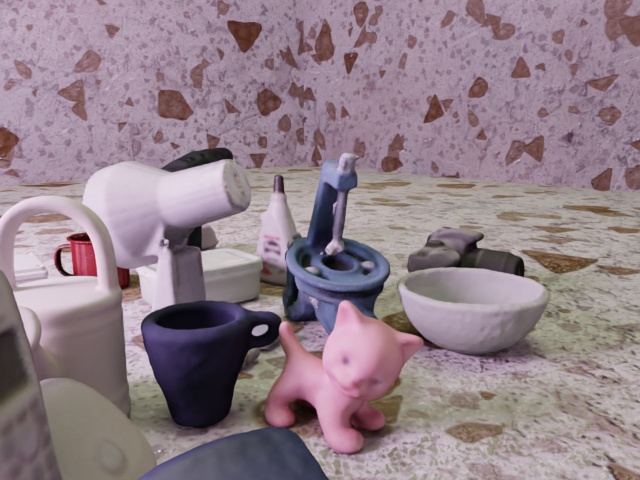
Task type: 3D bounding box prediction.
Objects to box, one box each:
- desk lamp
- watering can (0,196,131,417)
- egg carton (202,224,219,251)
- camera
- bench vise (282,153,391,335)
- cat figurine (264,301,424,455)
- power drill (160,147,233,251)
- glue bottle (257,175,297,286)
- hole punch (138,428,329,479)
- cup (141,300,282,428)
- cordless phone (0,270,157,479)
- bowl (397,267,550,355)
[{"bbox_3d":[-0.151,0.016,0.643,0.202,0.213,0.118,4,12,19],"label":"desk lamp"},{"bbox_3d":[-0.211,0.062,0.464,0.101,0.194,0.172,-6,13,-26],"label":"watering can"},{"bbox_3d":[-0.260,0.009,1.031,0.107,0.069,0.151,6,13,28],"label":"egg carton"},{"bbox_3d":[0.212,0.038,0.819,0.136,0.101,0.144,8,14,33],"label":"camera"},{"bbox_3d":[-0.003,0.004,0.686,0.122,0.220,0.206,-10,15,-40],"label":"bench vise"},{"bbox_3d":[0.016,0.101,0.468,0.127,0.118,0.067,8,14,33],"label":"cat figurine"},{"bbox_3d":[-0.208,-0.045,0.952,0.075,0.208,0.230,4,12,18],"label":"power drill"},{"bbox_3d":[-0.065,-0.016,0.900,0.077,0.173,0.037,8,14,32],"label":"glue bottle"},{"bbox_3d":[-0.029,0.154,0.274,0.109,0.091,0.100,-9,15,-38],"label":"hole punch"},{"bbox_3d":[-0.091,0.107,0.494,0.118,0.095,0.091,-4,12,-19],"label":"cup"},{"bbox_3d":[-0.158,0.095,0.325,0.094,0.185,0.147,0,12,2],"label":"cordless phone"},{"bbox_3d":[0.170,0.085,0.653,0.167,0.075,0.167,0,12,0],"label":"bowl"}]
